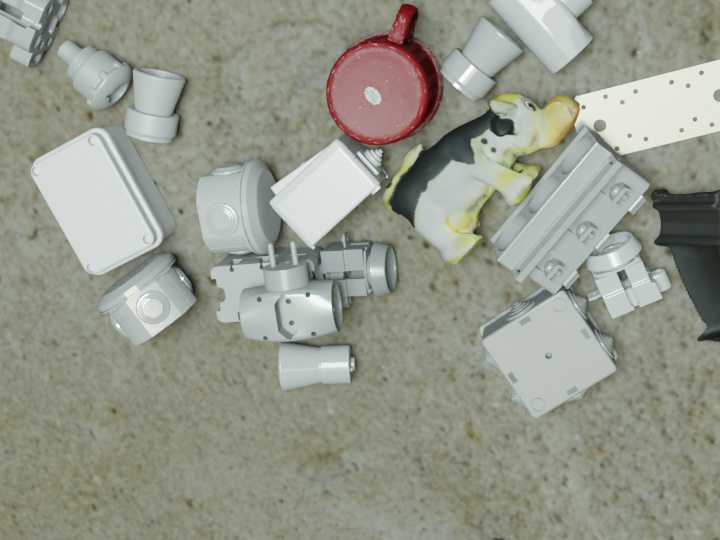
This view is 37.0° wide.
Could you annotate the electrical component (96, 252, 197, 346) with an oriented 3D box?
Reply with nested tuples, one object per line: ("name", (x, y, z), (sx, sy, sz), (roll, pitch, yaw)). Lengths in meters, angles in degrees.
("electrical component", (-0.186, 0.024, 0.941), (0.080, 0.080, 0.051), (-32, 103, 14))

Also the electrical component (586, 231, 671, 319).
("electrical component", (0.217, 0.002, 0.895), (0.066, 0.048, 0.055), (-24, 107, 13))

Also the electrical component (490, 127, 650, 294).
("electrical component", (0.171, -0.045, 0.872), (0.063, 0.078, 0.121), (33, 109, -15))

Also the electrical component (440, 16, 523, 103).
("electrical component", (0.098, -0.169, 0.868), (0.045, 0.045, 0.055), (40, 106, -3))

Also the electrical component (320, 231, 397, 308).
("electrical component", (0.000, 0.000, 0.926), (0.055, 0.048, 0.066), (-2, 104, 16))

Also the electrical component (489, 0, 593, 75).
("electrical component", (0.157, -0.210, 0.850), (0.079, 0.043, 0.077), (-42, 95, 15))

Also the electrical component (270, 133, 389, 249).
("electrical component", (-0.023, -0.075, 0.901), (0.096, 0.061, 0.061), (-42, 95, 15))

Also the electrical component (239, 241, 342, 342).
("electrical component", (-0.059, 0.016, 0.878), (0.077, 0.043, 0.079), (-6, 103, 10))

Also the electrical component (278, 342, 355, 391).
("electrical component", (-0.037, 0.085, 0.955), (0.065, 0.044, 0.044), (-2, 104, 4))

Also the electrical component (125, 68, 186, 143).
("electrical component", (-0.175, -0.140, 0.915), (0.045, 0.045, 0.055), (14, 106, 4))

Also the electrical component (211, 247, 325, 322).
("electrical component", (-0.076, 0.011, 0.933), (0.089, 0.055, 0.050), (-5, 103, 9))

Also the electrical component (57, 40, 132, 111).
("electrical component", (-0.229, -0.170, 0.917), (0.062, 0.048, 0.048), (40, 106, 5))

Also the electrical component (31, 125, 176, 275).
("electrical component", (-0.223, -0.061, 0.936), (0.078, 0.057, 0.113), (-25, 99, 13))

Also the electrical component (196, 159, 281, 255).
("electrical component", (-0.101, -0.052, 0.910), (0.051, 0.080, 0.080), (-4, 104, 15))

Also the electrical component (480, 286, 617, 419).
("electrical component", (0.161, 0.067, 0.918), (0.100, 0.048, 0.099), (-34, 95, 14))

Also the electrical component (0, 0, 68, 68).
("electrical component", (-0.287, -0.219, 0.906), (0.057, 0.058, 0.078), (27, 106, -2))
